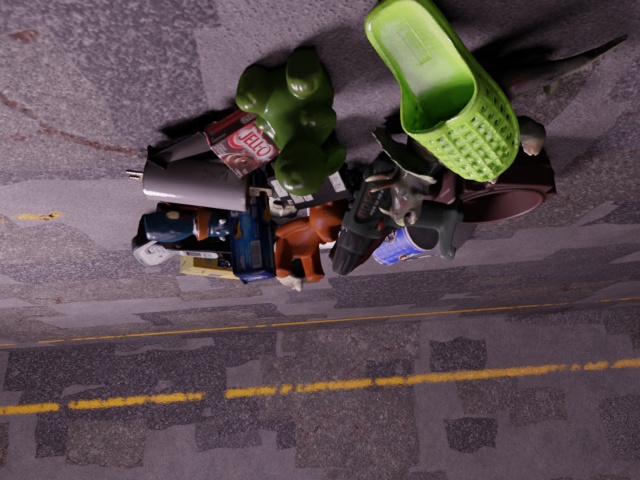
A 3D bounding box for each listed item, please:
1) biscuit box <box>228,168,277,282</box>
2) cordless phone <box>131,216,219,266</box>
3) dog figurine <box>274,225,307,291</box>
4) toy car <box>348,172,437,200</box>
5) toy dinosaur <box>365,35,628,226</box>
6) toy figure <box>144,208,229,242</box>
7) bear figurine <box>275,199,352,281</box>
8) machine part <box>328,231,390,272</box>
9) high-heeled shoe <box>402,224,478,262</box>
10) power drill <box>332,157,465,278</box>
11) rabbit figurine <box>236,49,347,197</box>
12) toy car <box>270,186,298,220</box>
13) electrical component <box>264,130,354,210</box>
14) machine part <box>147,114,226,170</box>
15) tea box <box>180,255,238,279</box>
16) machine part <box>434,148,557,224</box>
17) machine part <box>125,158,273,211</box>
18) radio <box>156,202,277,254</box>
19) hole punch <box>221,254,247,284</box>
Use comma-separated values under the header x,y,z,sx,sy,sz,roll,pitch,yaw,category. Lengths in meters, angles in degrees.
x,y,z,sx,sy,sz,roll,pitch,yaw,category
-0.123,-0.029,0.954,0.059,0.202,0.062,-11,163,13,biscuit box
-0.309,0.019,1.187,0.184,0.088,0.146,10,162,-1,cordless phone
-0.091,0.068,1.342,0.121,0.172,0.190,14,150,-18,dog figurine
0.124,-0.096,1.044,0.202,0.053,0.089,3,159,2,toy car
0.197,-0.169,0.749,0.192,0.131,0.404,6,152,-15,toy dinosaur
-0.233,-0.028,0.962,0.154,0.058,0.064,-3,169,-19,toy figure
-0.003,-0.007,1.048,0.120,0.132,0.196,11,155,-35,bear figurine
0.096,-0.008,1.157,0.179,0.056,0.179,-44,163,-18,machine part
0.291,-0.013,1.366,0.249,0.086,0.145,-29,-168,15,high-heeled shoe
0.144,-0.023,0.974,0.207,0.231,0.086,14,-172,4,power drill
-0.032,-0.130,0.707,0.121,0.170,0.159,-9,161,16,rabbit figurine
-0.069,-0.083,1.042,0.073,0.056,0.201,0,162,-16,toy car
-0.022,-0.112,0.889,0.134,0.058,0.114,-10,132,17,electrical component
-0.195,-0.148,0.822,0.139,0.039,0.084,-19,165,7,machine part
-0.251,0.037,1.313,0.169,0.098,0.068,9,159,-42,tea box
0.331,-0.099,1.043,0.201,0.087,0.201,-1,162,-15,machine part
-0.199,-0.094,0.890,0.243,0.079,0.079,8,162,0,machine part
-0.209,-0.022,1.085,0.229,0.073,0.131,3,-167,-25,radio
-0.174,0.020,1.228,0.092,0.142,0.115,-32,123,5,hole punch
